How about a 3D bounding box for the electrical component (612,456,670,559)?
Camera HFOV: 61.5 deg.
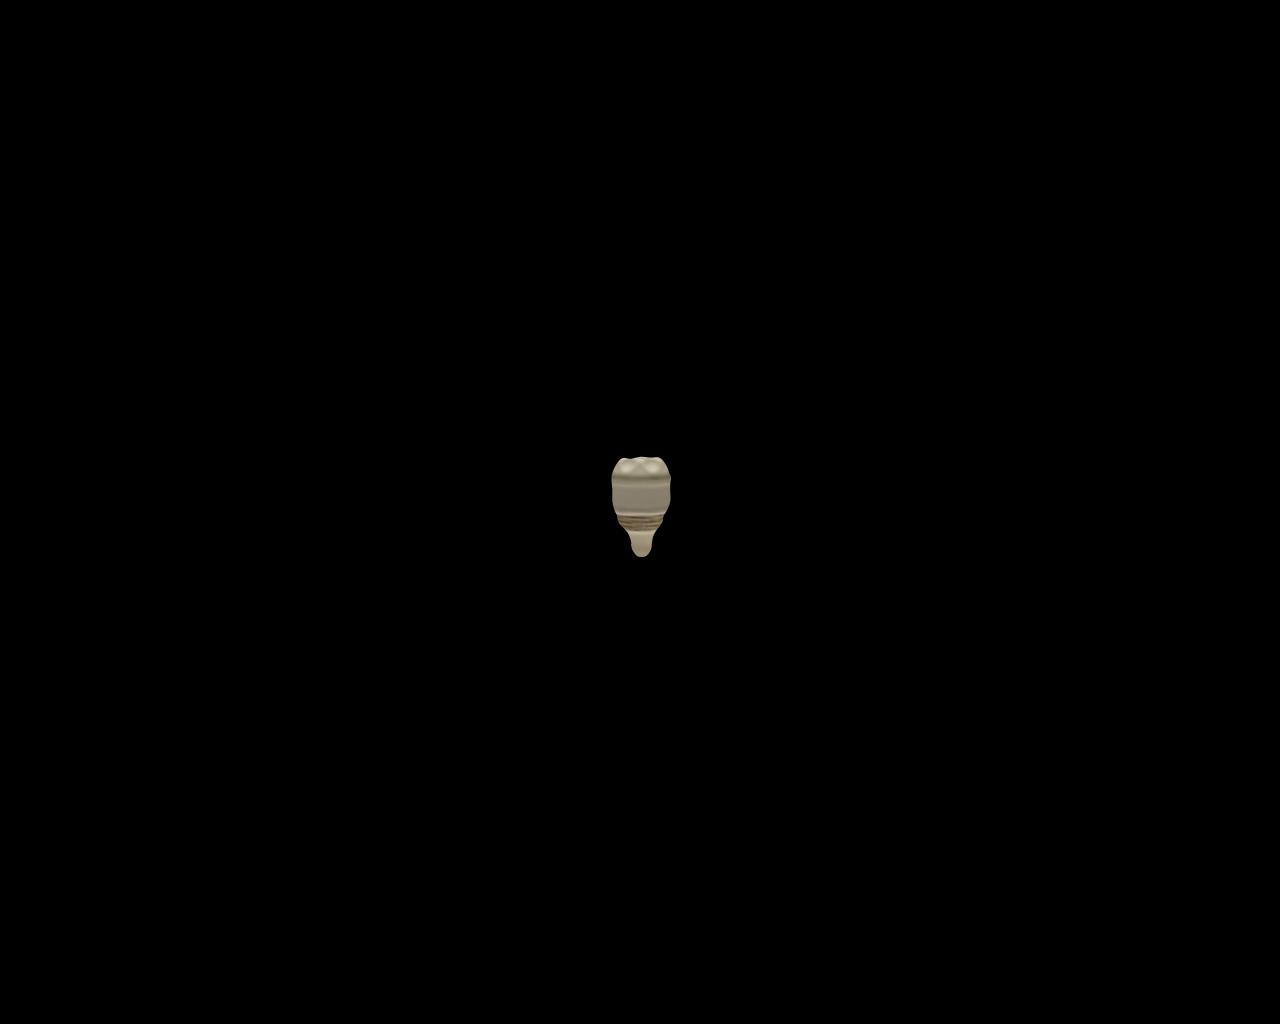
[{"bbox_3d":[0.001,-0.003,0.650,0.035,0.061,0.035,0,7,0],"label":"electrical component"}]
